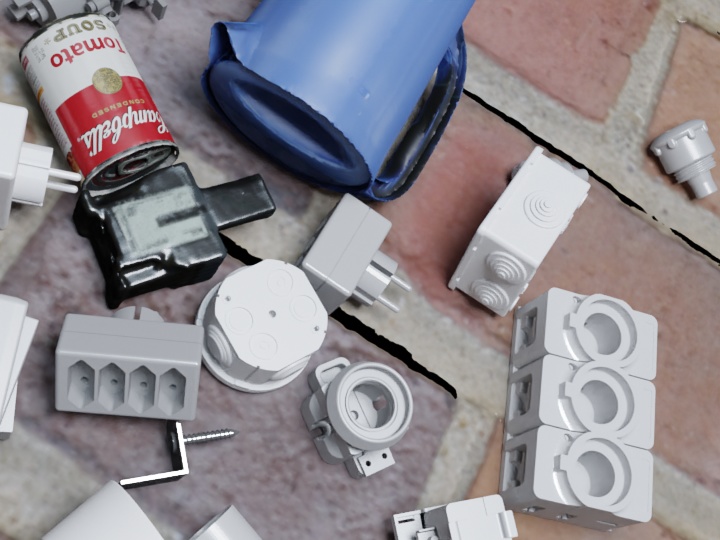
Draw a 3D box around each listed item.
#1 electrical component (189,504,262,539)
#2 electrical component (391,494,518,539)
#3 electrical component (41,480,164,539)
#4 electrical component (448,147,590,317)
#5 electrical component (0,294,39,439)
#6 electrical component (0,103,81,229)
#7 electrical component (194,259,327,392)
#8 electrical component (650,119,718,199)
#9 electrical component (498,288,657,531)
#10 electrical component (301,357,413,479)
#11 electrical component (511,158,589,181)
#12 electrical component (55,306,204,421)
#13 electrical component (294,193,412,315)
[{"bbox_3d":[-0.067,0.186,0.644,0.043,0.043,0.081,-40,89,-29],"label":"electrical component"},{"bbox_3d":[0.073,0.208,0.681,0.079,0.063,0.121,-5,73,-23],"label":"electrical component"},{"bbox_3d":[-0.132,0.177,0.589,0.060,0.108,0.108,-34,85,-22],"label":"electrical component"},{"bbox_3d":[0.114,-0.024,0.764,0.048,0.099,0.099,33,62,7],"label":"electrical component"},{"bbox_3d":[-0.225,0.064,0.617,0.061,0.062,0.096,14,67,-17],"label":"electrical component"},{"bbox_3d":[-0.210,-0.060,0.657,0.076,0.083,0.047,11,67,-18],"label":"electrical component"},{"bbox_3d":[-0.064,0.036,0.697,0.080,0.051,0.080,7,68,-19],"label":"electrical component"},{"bbox_3d":[0.271,-0.089,0.882,0.048,0.048,0.062,-26,89,-27],"label":"electrical component"},{"bbox_3d":[0.156,0.097,0.755,0.089,0.062,0.150,16,66,-16],"label":"electrical component"},{"bbox_3d":[0.000,0.092,0.698,0.058,0.057,0.078,-20,79,-27],"label":"electrical component"},{"bbox_3d":[0.149,-0.070,0.831,0.061,0.035,0.035,-7,74,-26],"label":"electrical component"},{"bbox_3d":[-0.139,0.048,0.663,0.083,0.047,0.075,6,34,-8],"label":"electrical component"},{"bbox_3d":[0.000,0.000,0.738,0.077,0.047,0.065,34,62,-7],"label":"electrical component"}]
